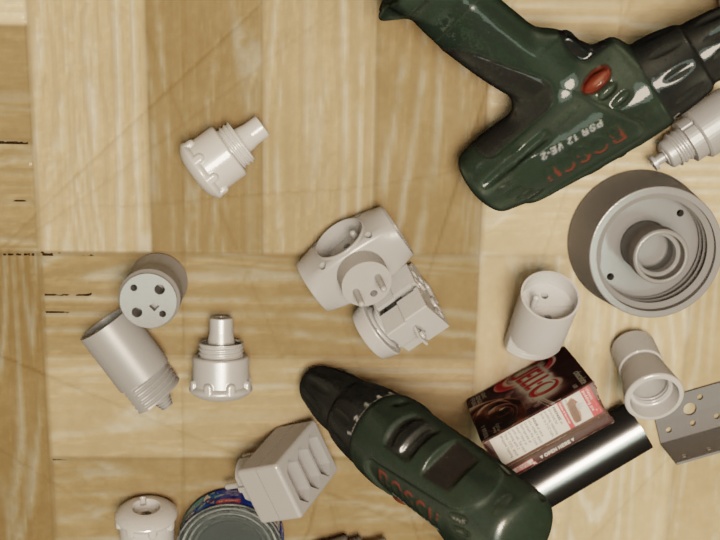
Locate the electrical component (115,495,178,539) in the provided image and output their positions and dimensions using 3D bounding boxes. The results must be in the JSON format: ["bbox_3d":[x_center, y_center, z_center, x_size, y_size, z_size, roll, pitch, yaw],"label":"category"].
[{"bbox_3d":[-0.167,0.212,0.846,0.048,0.048,0.062,1,111,-3],"label":"electrical component"}]

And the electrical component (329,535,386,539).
[{"bbox_3d":[-0.007,0.229,0.862,0.061,0.035,0.035,-17,104,0],"label":"electrical component"}]

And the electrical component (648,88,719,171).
[{"bbox_3d":[0.248,-0.100,0.789,0.078,0.040,0.040,-34,103,6],"label":"electrical component"}]

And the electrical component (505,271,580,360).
[{"bbox_3d":[0.135,0.041,0.808,0.043,0.043,0.081,1,146,-3],"label":"electrical component"}]

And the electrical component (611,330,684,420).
[{"bbox_3d":[0.215,0.077,0.818,0.044,0.065,0.044,-2,123,-2],"label":"electrical component"}]

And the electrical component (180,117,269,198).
[{"bbox_3d":[-0.095,-0.086,0.775,0.062,0.048,0.048,-36,103,-1],"label":"electrical component"}]

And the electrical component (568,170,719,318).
[{"bbox_3d":[0.214,-0.017,0.798,0.108,0.060,0.108,-1,104,-3],"label":"electrical component"}]

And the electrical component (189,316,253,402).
[{"bbox_3d":[-0.105,0.066,0.812,0.048,0.048,0.062,1,97,-3],"label":"electrical component"}]

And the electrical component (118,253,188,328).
[{"bbox_3d":[-0.152,0.015,0.791,0.045,0.055,0.045,-1,104,-3],"label":"electrical component"}]

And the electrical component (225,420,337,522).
[{"bbox_3d":[-0.070,0.157,0.830,0.077,0.066,0.047,-15,106,31],"label":"electrical component"}]

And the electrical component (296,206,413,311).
[{"bbox_3d":[0.000,0.000,0.783,0.077,0.079,0.044,-34,122,5],"label":"electrical component"}]

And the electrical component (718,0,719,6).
[{"bbox_3d":[0.319,-0.180,0.764,0.113,0.057,0.078,-12,104,0],"label":"electrical component"}]

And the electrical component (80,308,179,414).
[{"bbox_3d":[-0.168,0.072,0.810,0.043,0.043,0.081,-33,104,5],"label":"electrical component"}]

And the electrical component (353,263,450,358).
[{"bbox_3d":[0.029,0.034,0.805,0.055,0.066,0.048,-35,138,14],"label":"electrical component"}]
